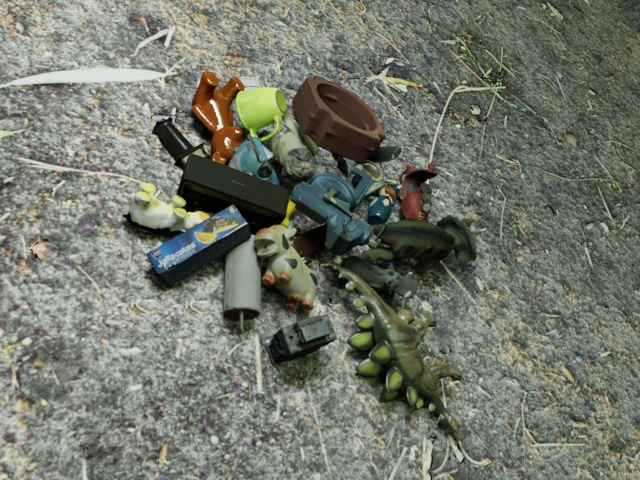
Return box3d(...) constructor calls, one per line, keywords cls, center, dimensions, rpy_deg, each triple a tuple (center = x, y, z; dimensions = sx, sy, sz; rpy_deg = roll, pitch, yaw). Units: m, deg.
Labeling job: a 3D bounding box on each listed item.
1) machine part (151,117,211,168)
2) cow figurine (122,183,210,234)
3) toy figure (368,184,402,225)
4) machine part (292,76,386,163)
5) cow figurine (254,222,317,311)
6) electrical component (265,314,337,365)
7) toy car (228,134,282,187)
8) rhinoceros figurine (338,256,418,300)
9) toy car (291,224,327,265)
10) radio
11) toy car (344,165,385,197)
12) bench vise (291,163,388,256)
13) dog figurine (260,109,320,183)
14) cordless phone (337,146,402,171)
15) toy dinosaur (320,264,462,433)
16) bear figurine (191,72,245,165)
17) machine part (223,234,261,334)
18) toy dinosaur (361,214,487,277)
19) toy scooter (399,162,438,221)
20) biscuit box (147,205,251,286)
box3d(cls="machine part", center=(-0.317, -0.217, 1.222), dimensions=(0.139, 0.039, 0.084), rpy_deg=(46, 62, -2))
box3d(cls="cow figurine", center=(-0.312, -0.040, 1.104), dimensions=(0.167, 0.098, 0.068), rpy_deg=(25, 28, -25))
box3d(cls="toy figure", center=(0.169, -0.100, 1.395), dimensions=(0.057, 0.064, 0.154), rpy_deg=(50, 46, -23))
box3d(cls="machine part", center=(0.042, -0.283, 1.267), dimensions=(0.201, 0.087, 0.201), rpy_deg=(17, 39, -33))
box3d(cls="cow figurine", center=(-0.071, 0.048, 1.145), dimensions=(0.194, 0.086, 0.127), rpy_deg=(53, 37, -34))
box3d(cls="electrical component", center=(-0.036, 0.200, 1.090), dimensions=(0.115, 0.134, 0.058), rpy_deg=(-15, 72, -31))
box3d(cls="toy car", center=(-0.156, -0.152, 1.219), dimensions=(0.103, 0.161, 0.109), rpy_deg=(-23, 56, -3))
box3d(cls="rhinoceros figurine", center=(0.134, 0.087, 1.253), dimensions=(0.190, 0.112, 0.073), rpy_deg=(21, 54, -10))
box3d(cls="toy car", center=(-0.003, -0.004, 1.264), dimensions=(0.202, 0.053, 0.089), rpy_deg=(-24, 99, -33))
box3d(cls="radio", center=(-0.193, -0.089, 1.160), dimensions=(0.229, 0.131, 0.073), rpy_deg=(21, 58, -17))
box3d(cls="toy car", center=(0.089, -0.135, 1.378), dimensions=(0.202, 0.056, 0.073), rpy_deg=(-31, 82, -35))
box3d(cls="bench vise", center=(0.062, -0.086, 1.197), dimensions=(0.224, 0.128, 0.240), rpy_deg=(26, 50, 10))
box3d(cls="dog figurine", center=(-0.040, -0.195, 1.277), dimensions=(0.172, 0.121, 0.191), rpy_deg=(7, 46, -41))
box3d(cls="cordless phone", center=(0.140, -0.245, 1.382), dimensions=(0.146, 0.184, 0.088), rpy_deg=(-50, 129, -35))
box3d(cls="toy dinosaur", center=(0.168, 0.229, 1.189), dimensions=(0.198, 0.105, 0.471), rpy_deg=(-30, 86, -34))
box3d(cls="bear figurine", center=(-0.221, -0.270, 1.245), dimensions=(0.120, 0.132, 0.196), rpy_deg=(-3, 59, -48))
box3d(cls="machine part", center=(-0.162, 0.076, 1.125), dimensions=(0.079, 0.079, 0.243), rpy_deg=(9, 60, -23))
box3d(cls="toy dinosaur", center=(0.232, -0.001, 1.282), dimensions=(0.405, 0.192, 0.131), rpy_deg=(4, 64, -37))
box3d(cls="toy scooter", center=(0.264, -0.131, 1.419), dimensions=(0.075, 0.135, 0.184), rpy_deg=(12, 61, -24))
box3d(cls="biscuit box", center=(-0.241, 0.011, 1.081), dimensions=(0.203, 0.062, 0.059), rpy_deg=(-32, 66, -15))
